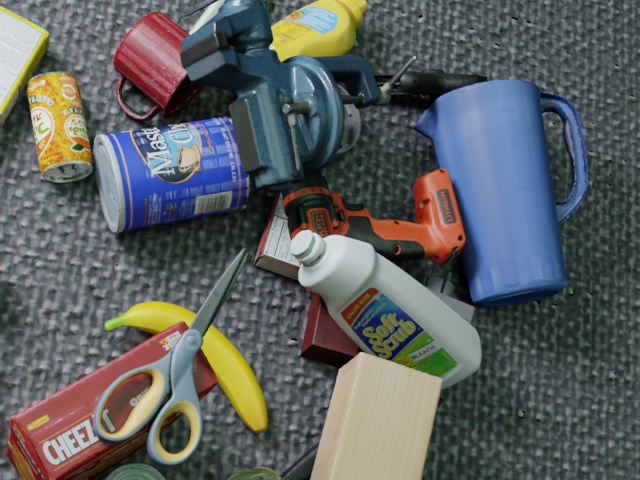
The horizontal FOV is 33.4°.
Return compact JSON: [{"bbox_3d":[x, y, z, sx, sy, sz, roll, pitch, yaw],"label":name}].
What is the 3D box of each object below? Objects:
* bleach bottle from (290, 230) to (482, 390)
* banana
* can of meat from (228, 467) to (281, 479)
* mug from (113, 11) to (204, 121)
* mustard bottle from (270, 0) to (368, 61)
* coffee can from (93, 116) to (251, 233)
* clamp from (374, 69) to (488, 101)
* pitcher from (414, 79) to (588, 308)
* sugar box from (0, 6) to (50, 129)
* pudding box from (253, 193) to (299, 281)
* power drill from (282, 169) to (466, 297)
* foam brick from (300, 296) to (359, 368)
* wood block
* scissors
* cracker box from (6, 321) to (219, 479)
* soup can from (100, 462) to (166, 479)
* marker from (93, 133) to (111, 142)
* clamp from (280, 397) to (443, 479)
[{"bbox_3d":[0.055,0.069,1.074,0.250,0.103,0.068,38,36,-35],"label":"bleach bottle"},{"bbox_3d":[-0.124,0.119,1.100,0.197,0.037,0.069,35,72,-5],"label":"banana"},{"bbox_3d":[-0.068,0.278,1.038,0.057,0.084,0.102,-7,75,-20],"label":"can of meat"},{"bbox_3d":[-0.177,-0.185,1.163,0.081,0.093,0.117,39,100,4],"label":"mug"},{"bbox_3d":[-0.017,-0.227,1.223,0.191,0.096,0.058,-38,130,-25],"label":"mustard bottle"},{"bbox_3d":[-0.156,-0.069,1.116,0.140,0.103,0.103,-11,76,-21],"label":"coffee can"},{"bbox_3d":[0.131,-0.181,1.242,0.171,0.120,0.039,-4,104,-21],"label":"clamp"},{"bbox_3d":[0.216,-0.053,1.213,0.144,0.149,0.243,3,73,-46],"label":"pitcher"},{"bbox_3d":[-0.363,-0.162,1.113,0.093,0.048,0.176,27,70,-8],"label":"sugar box"},{"bbox_3d":[-0.008,0.001,1.175,0.113,0.039,0.090,19,67,-9],"label":"pudding box"},{"bbox_3d":[0.053,-0.033,1.153,0.187,0.057,0.184,-5,69,-17],"label":"power drill"},{"bbox_3d":[0.016,0.090,1.145,0.053,0.051,0.078,17,68,-10],"label":"foam brick"},{"bbox_3d":[0.045,0.228,1.046,0.090,0.090,0.206,19,67,-8],"label":"wood block"},{"bbox_3d":[-0.099,0.104,0.887,0.096,0.016,0.201,48,65,-2],"label":"scissors"},{"bbox_3d":[-0.193,0.163,0.964,0.164,0.214,0.072,-30,83,-24],"label":"cracker box"},{"bbox_3d":[-0.180,0.247,1.002,0.068,0.102,0.068,6,71,-17],"label":"soup can"},{"bbox_3d":[-0.187,-0.113,1.166,0.121,0.020,0.020,-9,75,-20],"label":"marker"},{"bbox_3d":[0.050,0.241,1.113,0.209,0.036,0.164,4,71,-16],"label":"clamp"}]
